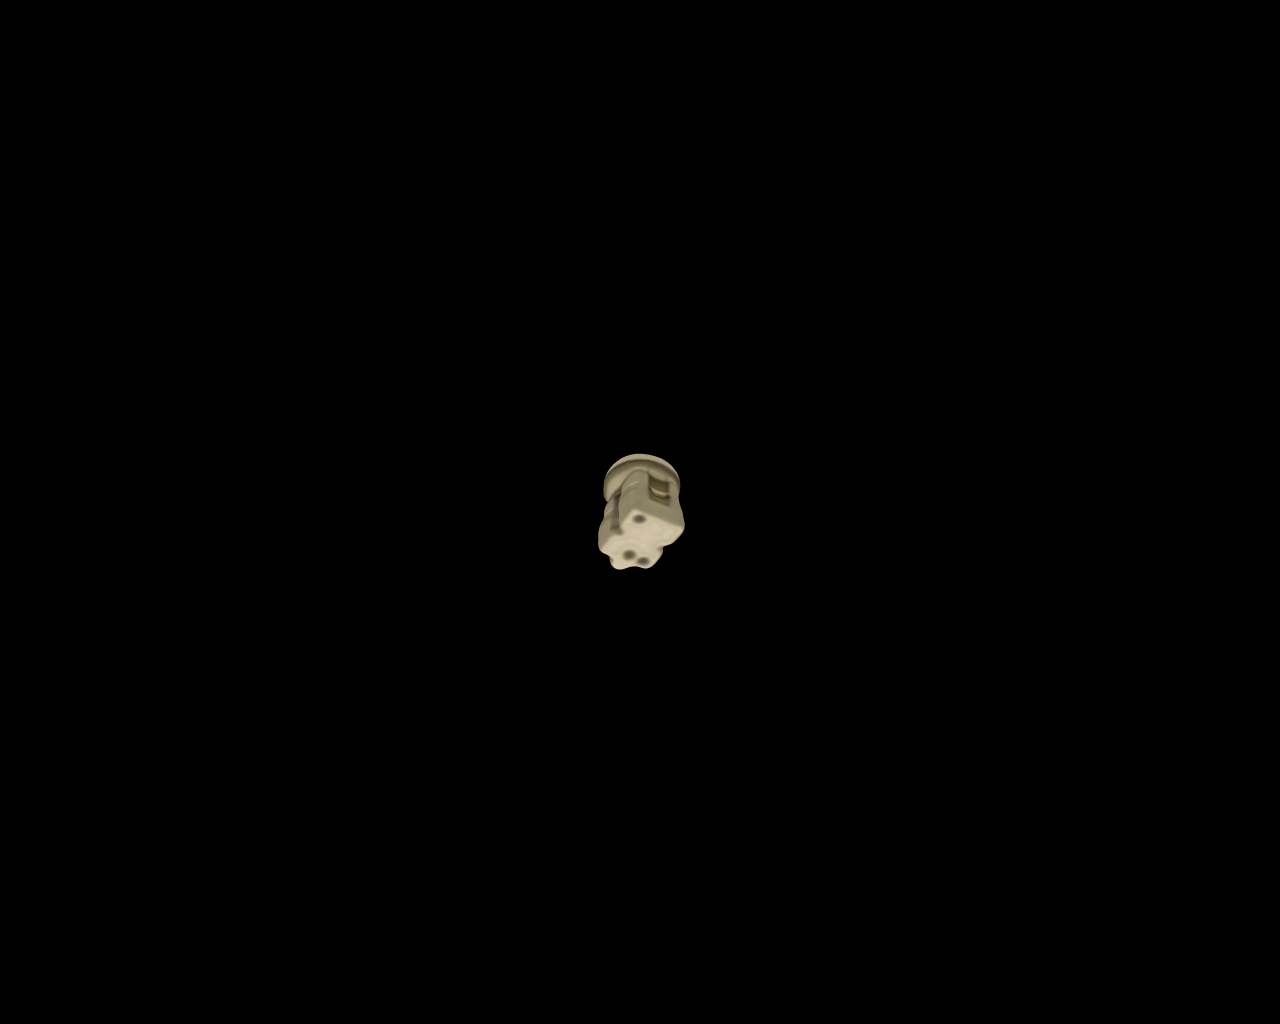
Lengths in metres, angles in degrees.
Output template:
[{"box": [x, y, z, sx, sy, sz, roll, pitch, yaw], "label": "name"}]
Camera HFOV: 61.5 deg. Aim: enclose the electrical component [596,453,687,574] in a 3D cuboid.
[{"box": [0.001, -0.003, 0.650, 0.048, 0.055, 0.066, 24, -50, -22], "label": "electrical component"}]
